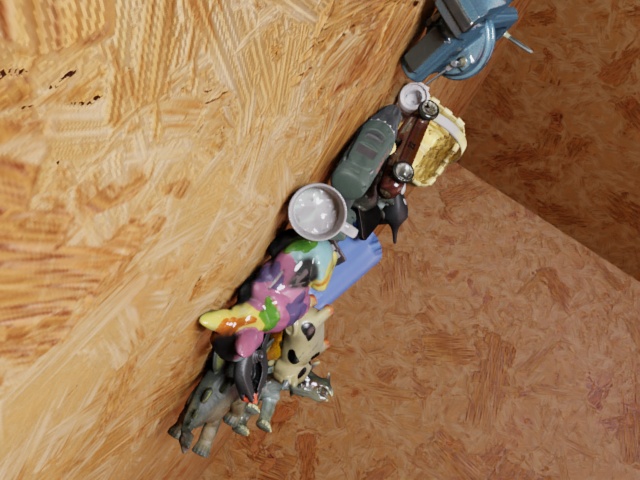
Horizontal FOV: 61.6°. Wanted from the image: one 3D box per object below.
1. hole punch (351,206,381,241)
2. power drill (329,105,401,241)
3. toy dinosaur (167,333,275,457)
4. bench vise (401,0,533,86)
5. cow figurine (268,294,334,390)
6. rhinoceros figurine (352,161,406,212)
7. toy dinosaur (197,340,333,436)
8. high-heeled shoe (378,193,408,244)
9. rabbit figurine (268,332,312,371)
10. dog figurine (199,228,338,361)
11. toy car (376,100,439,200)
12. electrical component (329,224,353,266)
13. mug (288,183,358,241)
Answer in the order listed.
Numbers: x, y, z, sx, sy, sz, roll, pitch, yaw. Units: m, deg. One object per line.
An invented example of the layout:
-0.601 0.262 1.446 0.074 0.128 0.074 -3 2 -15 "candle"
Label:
0.073 -0.073 1.171 0.142 0.092 0.115 -42 135 -48 "hole punch"
0.065 -0.109 0.926 0.207 0.086 0.232 -56 -178 41 "power drill"
-0.164 0.262 1.046 0.198 0.105 0.471 -61 178 13 "toy dinosaur"
0.239 -0.330 0.814 0.240 0.129 0.223 -23 160 -42 "bench vise"
-0.043 0.216 1.077 0.127 0.086 0.194 -25 136 -36 "cow figurine"
0.120 -0.112 1.087 0.190 0.073 0.112 -33 116 -57 "rhinoceros figurine"
-0.159 0.342 1.256 0.405 0.131 0.192 -18 -146 41 "toy dinosaur"
0.179 -0.098 1.337 0.249 0.086 0.145 -89 175 -58 "high-heeled shoe"
-0.109 0.325 1.382 0.162 0.173 0.122 -62 174 15 "rabbit figurine"
-0.079 0.086 0.802 0.191 0.108 0.219 -58 169 27 "dog figurine"
0.151 -0.162 0.946 0.089 0.053 0.202 123 -9 -70 "toy car"
0.018 0.012 1.016 0.119 0.048 0.074 -28 128 -1 "electrical component"
0.006 -0.040 0.796 0.107 0.109 0.080 -113 -133 -81 "mug"
